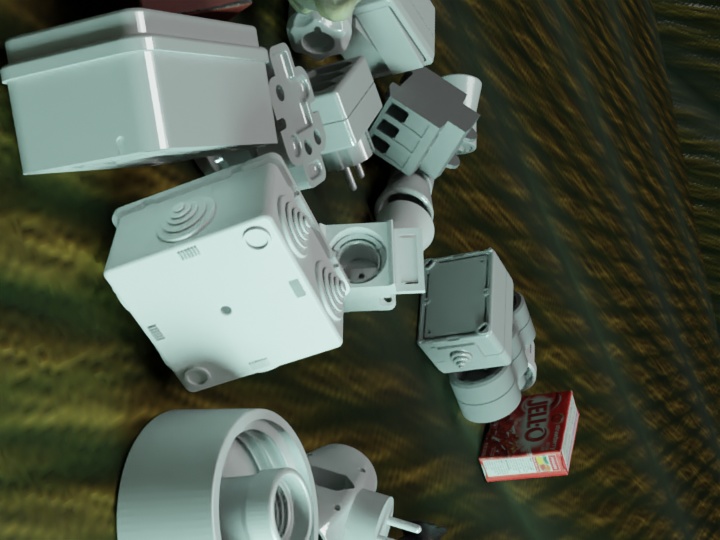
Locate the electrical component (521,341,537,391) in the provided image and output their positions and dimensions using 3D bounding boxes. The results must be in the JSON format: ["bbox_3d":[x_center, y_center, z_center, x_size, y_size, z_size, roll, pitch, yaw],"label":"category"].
[{"bbox_3d":[0.144,0.084,0.999,0.046,0.040,0.040,-73,144,-55],"label":"electrical component"}]

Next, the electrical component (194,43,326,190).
[{"bbox_3d":[-0.059,-0.079,0.593,0.058,0.057,0.078,-45,122,-61],"label":"electrical component"}]

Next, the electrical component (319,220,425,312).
[{"bbox_3d":[0.000,0.000,0.678,0.063,0.081,0.042,79,9,-70],"label":"electrical component"}]

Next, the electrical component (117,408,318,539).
[{"bbox_3d":[-0.058,0.117,0.512,0.108,0.060,0.108,38,47,-56],"label":"electrical component"}]

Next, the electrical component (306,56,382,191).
[{"bbox_3d":[-0.014,-0.090,0.707,0.076,0.047,0.065,68,27,-25],"label":"electrical component"}]

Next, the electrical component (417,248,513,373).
[{"bbox_3d":[0.086,0.041,0.859,0.061,0.062,0.096,51,37,-47],"label":"electrical component"}]

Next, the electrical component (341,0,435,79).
[{"bbox_3d":[0.009,-0.186,0.777,0.096,0.062,0.061,43,43,-53],"label":"electrical component"}]

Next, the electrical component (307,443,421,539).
[{"bbox_3d":[-0.006,0.139,0.599,0.077,0.079,0.043,-44,144,-62],"label":"electrical component"}]

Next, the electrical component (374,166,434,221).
[{"bbox_3d":[0.037,-0.060,0.817,0.065,0.044,0.044,-75,146,-53],"label":"electrical component"}]

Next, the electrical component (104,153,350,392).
[{"bbox_3d":[-0.061,0.005,0.507,0.048,0.100,0.099,-90,157,-52],"label":"electrical component"}]

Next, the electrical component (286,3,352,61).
[{"bbox_3d":[-0.026,-0.175,0.719,0.043,0.043,0.062,47,38,-50],"label":"electrical component"}]

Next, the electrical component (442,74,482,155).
[{"bbox_3d":[0.086,-0.135,0.954,0.044,0.044,0.065,27,62,-61],"label":"electrical component"}]

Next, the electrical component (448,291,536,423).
[{"bbox_3d":[0.120,0.085,0.927,0.073,0.052,0.138,67,27,-27],"label":"electrical component"}]

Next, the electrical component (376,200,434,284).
[{"bbox_3d":[0.025,-0.018,0.769,0.045,0.045,0.055,69,27,-24],"label":"electrical component"}]

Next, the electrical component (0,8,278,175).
[{"bbox_3d":[-0.096,-0.079,0.486,0.113,0.078,0.057,-18,100,-66],"label":"electrical component"}]
